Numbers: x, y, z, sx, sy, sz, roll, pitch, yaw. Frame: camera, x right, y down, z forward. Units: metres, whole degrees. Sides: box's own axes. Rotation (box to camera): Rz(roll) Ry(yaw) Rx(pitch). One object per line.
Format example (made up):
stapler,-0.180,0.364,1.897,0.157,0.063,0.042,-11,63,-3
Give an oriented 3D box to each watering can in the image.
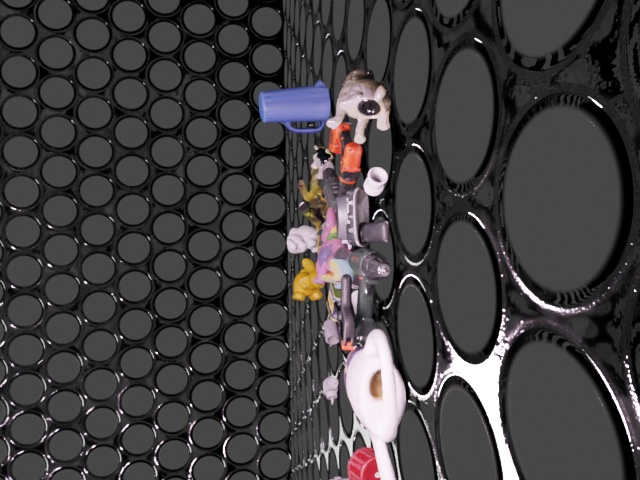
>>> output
watering can,0.117,0.356,1.062,0.223,0.104,0.349,152,-63,-81

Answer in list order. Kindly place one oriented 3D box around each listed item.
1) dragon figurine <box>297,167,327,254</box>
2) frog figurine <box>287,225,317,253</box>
dragon figurine,0.006,-0.093,1.841,0.242,0.122,0.412,22,63,-81
frog figurine,-0.076,-0.004,2.054,0.158,0.139,0.122,17,106,-52
